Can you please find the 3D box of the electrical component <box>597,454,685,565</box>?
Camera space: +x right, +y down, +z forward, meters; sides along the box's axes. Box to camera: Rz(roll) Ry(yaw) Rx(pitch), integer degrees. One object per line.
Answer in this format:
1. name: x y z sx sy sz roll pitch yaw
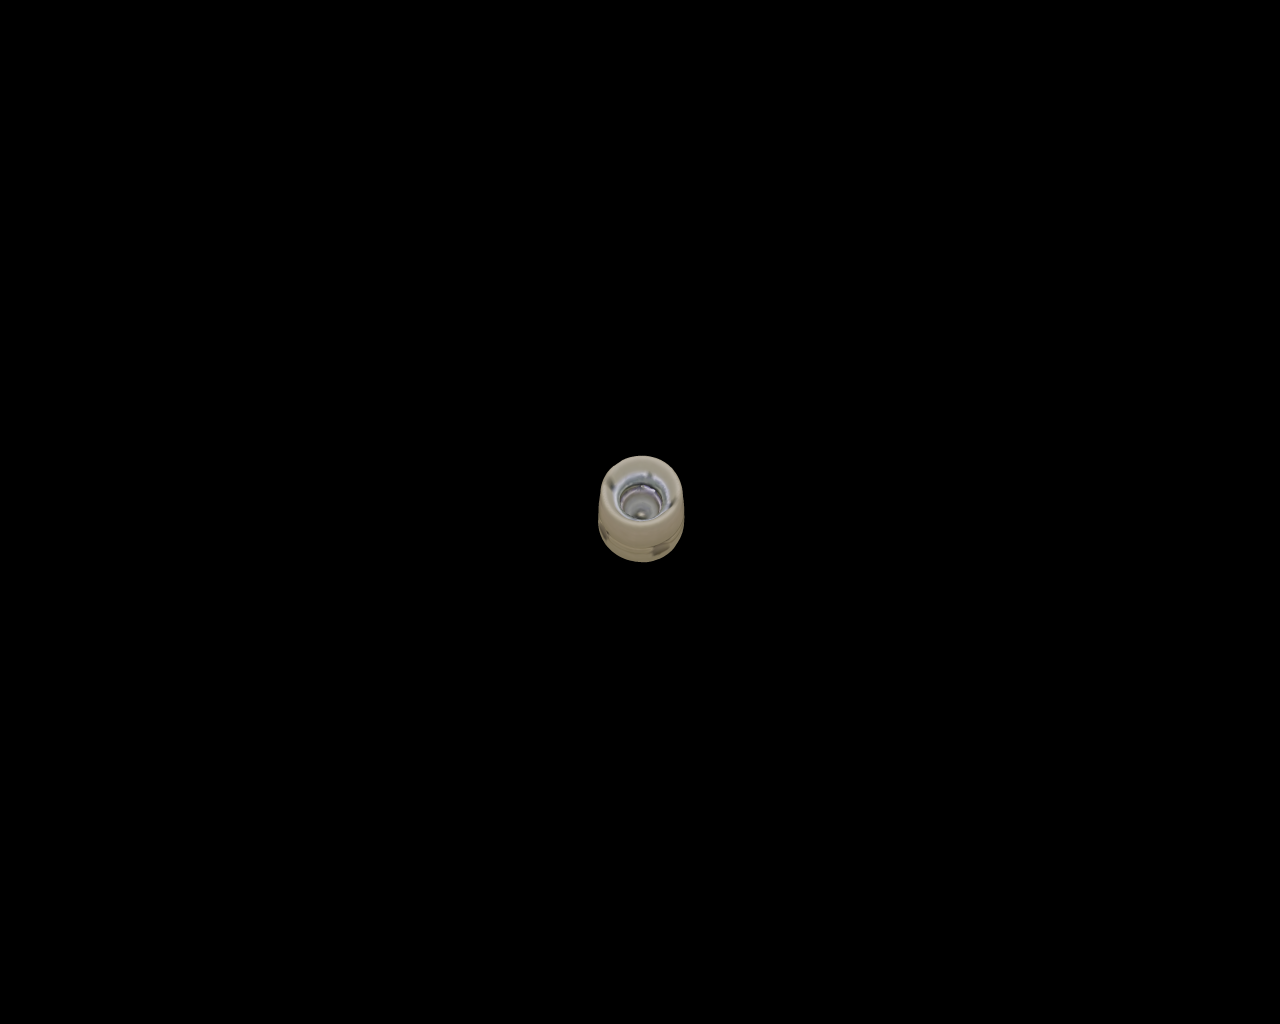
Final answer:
1. electrical component: 0.001 -0.003 0.650 0.055 0.055 0.047 0 -27 0
